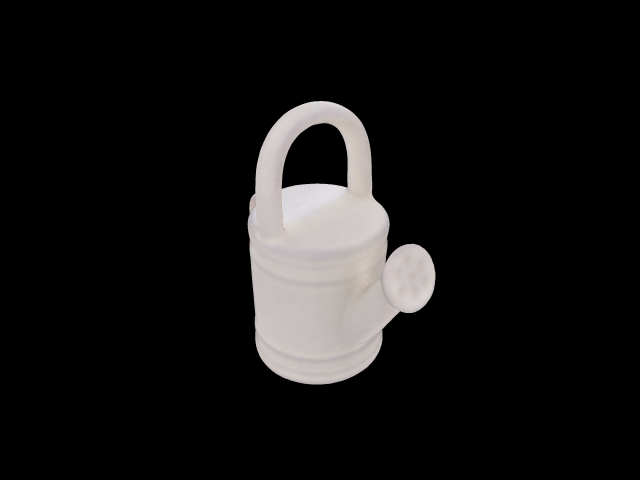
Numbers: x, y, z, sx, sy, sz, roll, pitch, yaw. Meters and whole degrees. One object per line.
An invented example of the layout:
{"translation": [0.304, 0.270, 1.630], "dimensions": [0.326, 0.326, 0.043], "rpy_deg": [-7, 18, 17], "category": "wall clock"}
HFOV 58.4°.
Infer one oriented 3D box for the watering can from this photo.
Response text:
{"translation": [0.005, 0.001, 0.401], "dimensions": [0.172, 0.194, 0.101], "rpy_deg": [17, 36, 24], "category": "watering can"}
